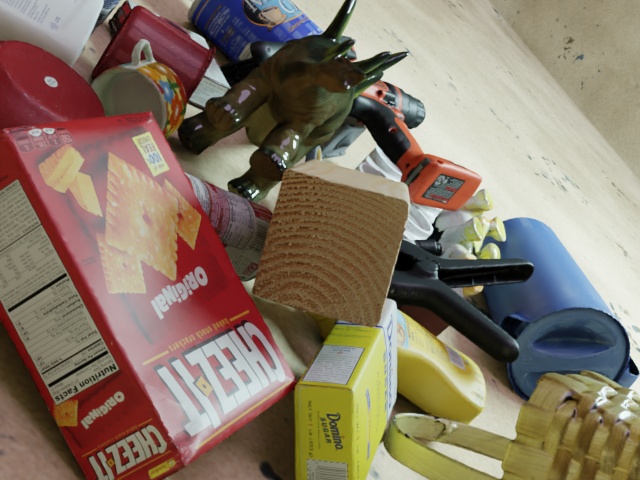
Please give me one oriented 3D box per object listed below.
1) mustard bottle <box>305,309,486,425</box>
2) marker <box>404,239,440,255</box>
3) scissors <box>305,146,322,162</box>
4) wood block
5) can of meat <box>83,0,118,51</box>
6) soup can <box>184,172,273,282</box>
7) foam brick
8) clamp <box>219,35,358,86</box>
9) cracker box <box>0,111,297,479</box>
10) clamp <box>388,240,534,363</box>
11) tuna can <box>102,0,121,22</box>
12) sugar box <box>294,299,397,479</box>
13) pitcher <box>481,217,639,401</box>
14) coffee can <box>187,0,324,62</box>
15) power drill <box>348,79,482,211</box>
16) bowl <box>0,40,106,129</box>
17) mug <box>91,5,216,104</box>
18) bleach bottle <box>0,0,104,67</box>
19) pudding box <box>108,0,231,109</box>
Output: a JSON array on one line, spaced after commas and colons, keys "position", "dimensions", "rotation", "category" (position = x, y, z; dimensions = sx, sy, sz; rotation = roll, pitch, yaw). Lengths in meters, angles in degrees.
[{"position": [0.057, 0.088, 0.931], "dimensions": [0.191, 0.058, 0.096], "rotation": [37, 17, -19], "category": "mustard bottle"}, {"position": [0.064, 0.007, 1.073], "dimensions": [0.121, 0.020, 0.020], "rotation": [1, 39, -19], "category": "marker"}, {"position": [-0.007, 0.001, 1.020], "dimensions": [0.096, 0.016, 0.201], "rotation": [77, 13, -56], "category": "scissors"}, {"position": [0.015, -0.005, 0.807], "dimensions": [0.090, 0.091, 0.206], "rotation": [15, 7, 3], "category": "wood block"}, {"position": [-0.232, -0.238, 0.977], "dimensions": [0.102, 0.084, 0.057], "rotation": [52, 23, 18], "category": "can of meat"}, {"position": [-0.090, -0.011, 0.839], "dimensions": [0.102, 0.069, 0.068], "rotation": [22, 31, -45], "category": "soup can"}, {"position": [0.111, 0.057, 1.097], "dimensions": [0.053, 0.051, 0.078], "rotation": [41, 22, -13], "category": "foam brick"}, {"position": [-0.029, -0.197, 1.142], "dimensions": [0.171, 0.120, 0.039], "rotation": [-18, 97, -23], "category": "clamp"}, {"position": [-0.115, 0.030, 0.653], "dimensions": [0.214, 0.072, 0.164], "rotation": [61, 23, 3], "category": "cracker box"}, {"position": [0.106, 0.035, 1.023], "dimensions": [0.210, 0.036, 0.164], "rotation": [21, 30, 13], "category": "clamp"}, {"position": [-0.240, -0.256, 1.063], "dimensions": [0.086, 0.034, 0.086], "rotation": [37, 23, -19], "category": "tuna can"}, {"position": [0.024, 0.113, 0.781], "dimensions": [0.048, 0.093, 0.176], "rotation": [4, 18, 15], "category": "sugar box"}, {"position": [0.263, 0.078, 1.231], "dimensions": [0.243, 0.145, 0.149], "rotation": [-99, 172, -61], "category": "pitcher"}, {"position": [-0.071, -0.248, 1.257], "dimensions": [0.140, 0.103, 0.102], "rotation": [45, 22, 1], "category": "coffee can"}, {"position": [0.099, -0.115, 1.211], "dimensions": [0.184, 0.057, 0.188], "rotation": [7, 37, -49], "category": "power drill"}, {"position": [-0.213, -0.097, 0.794], "dimensions": [0.162, 0.055, 0.162], "rotation": [37, 22, -18], "category": "bowl"}, {"position": [-0.151, -0.167, 0.977], "dimensions": [0.081, 0.093, 0.117], "rotation": [32, 44, -17], "category": "mug"}, {"position": [-0.301, -0.224, 0.849], "dimensions": [0.250, 0.068, 0.102], "rotation": [33, 39, -22], "category": "bleach bottle"}, {"position": [-0.153, -0.187, 1.089], "dimensions": [0.113, 0.039, 0.090], "rotation": [18, 34, -45], "category": "pudding box"}]
